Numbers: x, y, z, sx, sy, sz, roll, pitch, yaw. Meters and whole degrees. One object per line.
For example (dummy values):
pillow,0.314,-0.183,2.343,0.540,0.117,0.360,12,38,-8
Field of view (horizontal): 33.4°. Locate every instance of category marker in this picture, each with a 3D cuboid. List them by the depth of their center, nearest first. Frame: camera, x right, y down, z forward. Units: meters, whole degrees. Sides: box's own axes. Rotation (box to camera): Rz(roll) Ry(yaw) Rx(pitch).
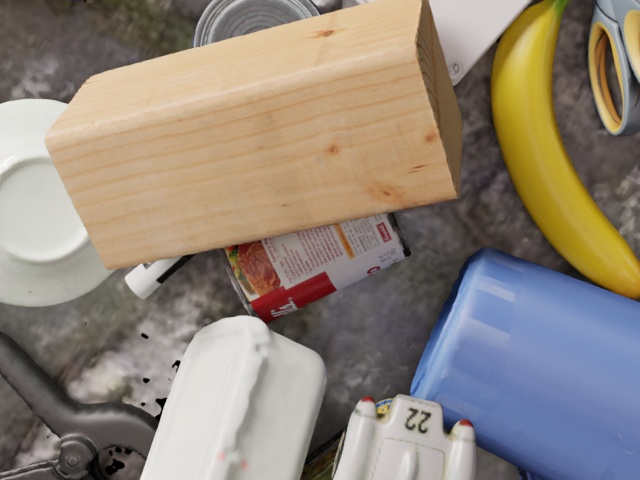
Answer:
marker,-0.072,-0.008,0.671,0.121,0.020,0.020,-40,91,5

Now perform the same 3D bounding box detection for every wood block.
wood block,-0.032,-0.060,0.594,0.206,0.090,0.090,-12,119,16

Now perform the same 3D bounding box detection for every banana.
banana,0.143,-0.055,0.641,0.070,0.037,0.198,-9,99,34

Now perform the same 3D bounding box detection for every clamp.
clamp,-0.156,0.125,0.676,0.171,0.039,0.120,8,99,-4

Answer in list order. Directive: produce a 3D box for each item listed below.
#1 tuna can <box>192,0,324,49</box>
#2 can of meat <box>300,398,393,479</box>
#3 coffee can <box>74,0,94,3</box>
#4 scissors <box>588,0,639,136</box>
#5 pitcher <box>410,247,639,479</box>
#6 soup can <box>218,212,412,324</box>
tuna can,-0.034,-0.116,0.654,0.086,0.033,0.086,1,95,5
can of meat,0.025,0.146,0.645,0.102,0.084,0.057,-37,92,4
coffee can,-0.204,-0.193,0.623,0.140,0.103,0.103,3,94,2
scissors,0.172,-0.160,0.617,0.016,0.096,0.202,-11,97,-16
pitcher,0.177,0.107,0.621,0.243,0.145,0.149,24,73,4
soup can,-0.004,0.001,0.645,0.102,0.068,0.068,-25,93,3
